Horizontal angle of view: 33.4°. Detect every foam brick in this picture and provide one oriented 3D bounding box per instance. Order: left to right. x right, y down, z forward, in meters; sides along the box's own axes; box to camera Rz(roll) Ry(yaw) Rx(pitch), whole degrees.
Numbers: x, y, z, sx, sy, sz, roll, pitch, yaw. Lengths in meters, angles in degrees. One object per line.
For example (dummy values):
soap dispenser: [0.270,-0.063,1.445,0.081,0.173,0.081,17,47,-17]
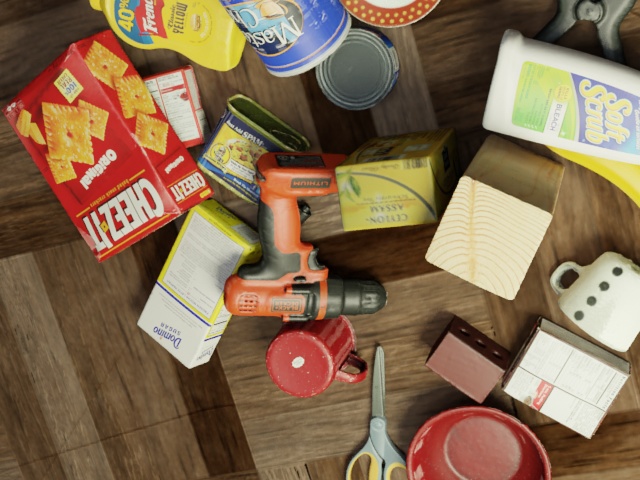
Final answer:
foam brick: [0.163,0.132,1.178,0.078,0.053,0.051,34,112,4]

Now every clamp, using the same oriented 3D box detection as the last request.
clamp: [0.256,-0.224,1.053,0.120,0.039,0.171,6,110,9]

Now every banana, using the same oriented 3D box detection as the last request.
banana: [0.313,-0.052,1.087,0.070,0.037,0.198,-41,92,21]

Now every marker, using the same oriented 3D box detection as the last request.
marker: [-0.050,0.004,1.220,0.020,0.020,0.121,42,112,1]

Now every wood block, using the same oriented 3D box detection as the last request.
wood block: [0.176,-0.029,1.043,0.090,0.205,0.091,25,111,8]

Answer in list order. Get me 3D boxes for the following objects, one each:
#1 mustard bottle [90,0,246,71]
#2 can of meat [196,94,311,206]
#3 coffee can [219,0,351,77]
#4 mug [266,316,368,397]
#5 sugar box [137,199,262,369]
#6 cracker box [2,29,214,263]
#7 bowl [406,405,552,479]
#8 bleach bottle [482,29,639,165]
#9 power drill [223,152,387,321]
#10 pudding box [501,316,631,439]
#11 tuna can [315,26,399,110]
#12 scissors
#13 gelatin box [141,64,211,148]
mustard bottle: [-0.174,-0.253,1.159,0.192,0.058,0.096,17,115,11]
can of meat: [-0.076,-0.097,1.178,0.102,0.057,0.084,35,114,4]
coffee can: [-0.046,-0.249,1.069,0.103,0.103,0.140,-22,129,21]
mug: [-0.002,0.132,1.210,0.117,0.081,0.093,25,111,8]
sugar box: [-0.138,0.051,1.237,0.093,0.048,0.176,38,116,21]
cracker box: [-0.242,-0.100,1.193,0.164,0.072,0.213,-27,97,41]
bowl: [0.181,0.251,1.206,0.162,0.055,0.162,5,107,15]
bleach bottle: [0.290,-0.128,1.031,0.251,0.068,0.103,14,114,9]
power drill: [-0.008,0.001,1.152,0.184,0.057,0.188,1,114,-13]
pudding box: [0.267,0.150,1.161,0.113,0.039,0.090,28,111,5]
tuna can: [0.040,-0.183,1.130,0.086,0.033,0.086,5,107,15]
scissors: [0.085,0.227,1.249,0.096,0.016,0.202,19,110,8]
gelatin box: [-0.170,-0.146,1.205,0.073,0.030,0.089,-11,102,20]
